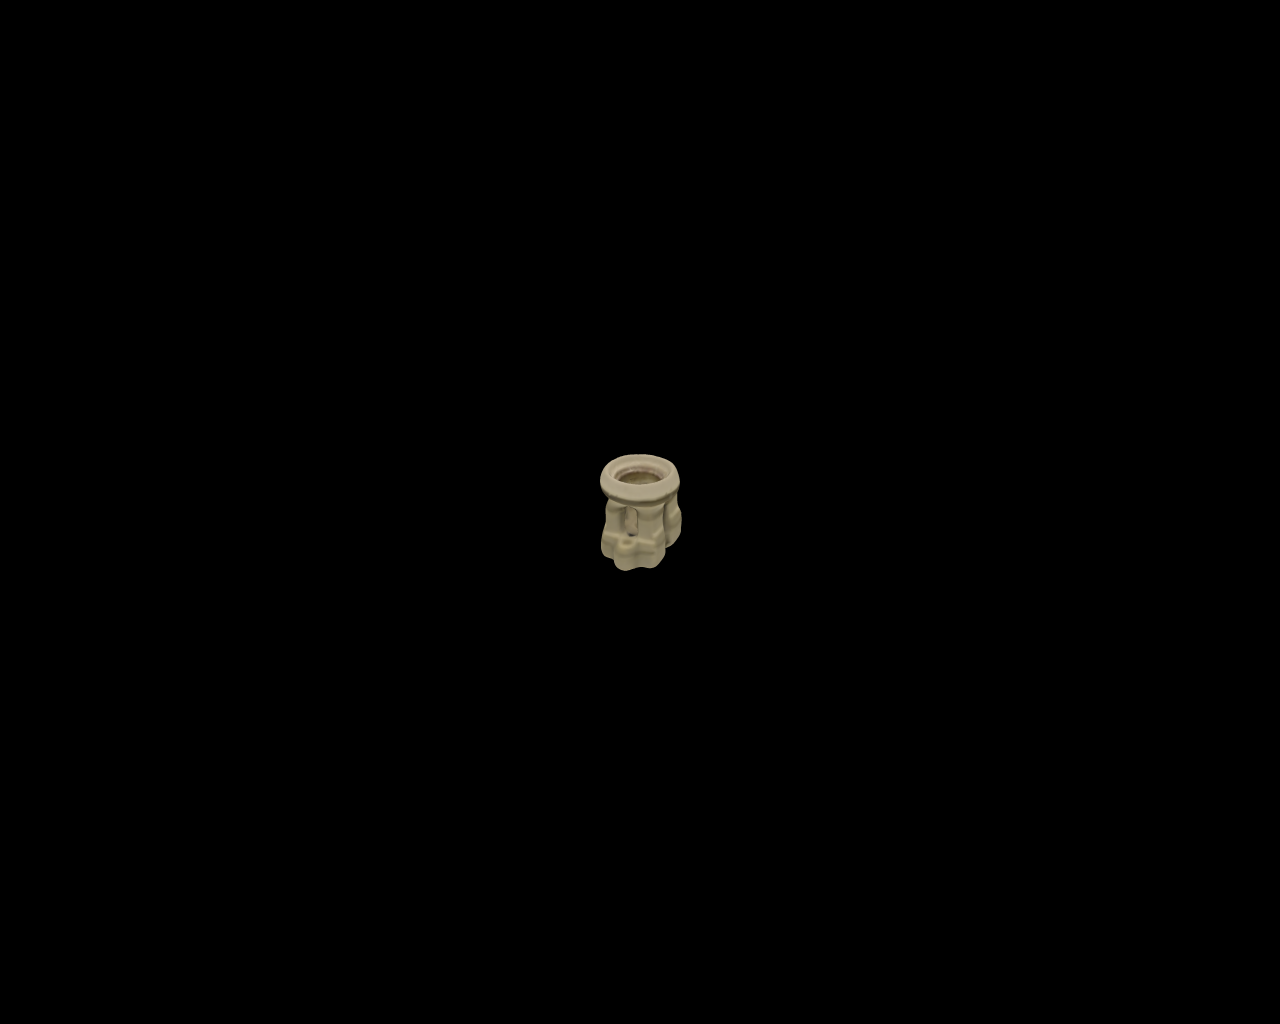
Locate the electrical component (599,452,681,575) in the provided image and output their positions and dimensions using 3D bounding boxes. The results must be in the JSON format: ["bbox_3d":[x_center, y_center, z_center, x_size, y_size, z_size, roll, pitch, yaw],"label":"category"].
[{"bbox_3d":[0.001,-0.003,0.650,0.048,0.055,0.066,12,33,19],"label":"electrical component"}]
